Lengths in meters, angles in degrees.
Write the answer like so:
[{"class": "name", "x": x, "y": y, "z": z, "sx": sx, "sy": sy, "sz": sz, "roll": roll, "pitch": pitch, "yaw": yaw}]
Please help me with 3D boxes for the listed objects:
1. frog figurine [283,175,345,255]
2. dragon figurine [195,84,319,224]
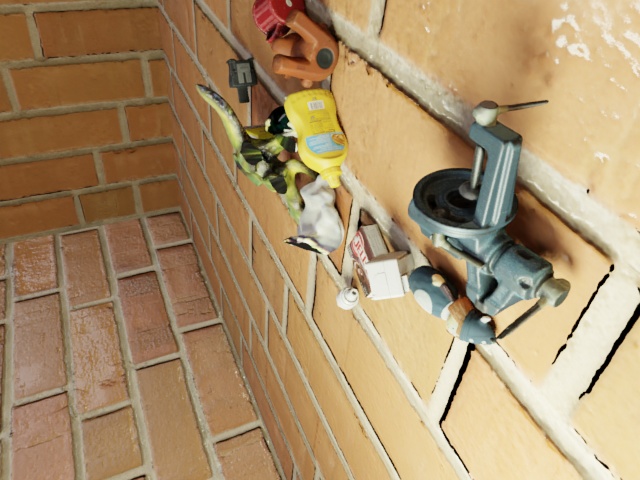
[{"class": "frog figurine", "x": 0.003, "y": -0.055, "z": 1.092, "sx": 0.122, "sy": 0.161, "sz": 0.136, "roll": 23, "pitch": -13, "yaw": -7}, {"class": "dragon figurine", "x": -0.149, "y": -0.177, "z": 1.185, "sx": 0.407, "sy": 0.124, "sz": 0.241, "roll": 46, "pitch": -22, "yaw": -14}]
